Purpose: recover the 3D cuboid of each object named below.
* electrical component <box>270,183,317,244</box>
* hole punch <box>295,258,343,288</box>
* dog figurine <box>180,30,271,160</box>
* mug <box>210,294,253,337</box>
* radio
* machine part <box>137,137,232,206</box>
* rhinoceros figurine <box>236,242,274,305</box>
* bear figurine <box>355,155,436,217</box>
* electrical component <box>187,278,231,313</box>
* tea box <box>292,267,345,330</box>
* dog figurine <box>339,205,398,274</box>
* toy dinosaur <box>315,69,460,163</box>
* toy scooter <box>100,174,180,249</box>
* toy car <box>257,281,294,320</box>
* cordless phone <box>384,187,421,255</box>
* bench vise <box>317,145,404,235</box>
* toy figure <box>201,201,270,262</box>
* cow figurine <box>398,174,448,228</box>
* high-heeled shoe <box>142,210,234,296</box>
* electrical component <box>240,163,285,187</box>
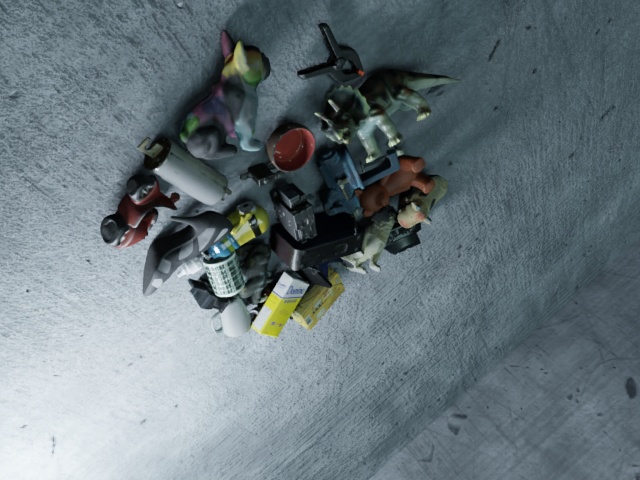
[{"bbox_3d":[-0.065,-0.073,1.307,0.058,0.115,0.134,-32,139,-20],"label":"electrical component"},{"bbox_3d":[-0.014,0.061,1.466,0.115,0.142,0.092,43,71,-43],"label":"hole punch"},{"bbox_3d":[-0.185,-0.280,1.034,0.191,0.109,0.219,-16,129,-25],"label":"dog figurine"},{"bbox_3d":[-0.242,0.197,1.435,0.109,0.081,0.107,-20,125,-17],"label":"mug"},{"bbox_3d":[-0.003,-0.004,1.407,0.229,0.131,0.073,-17,132,-29],"label":"radio"},{"bbox_3d":[-0.273,-0.137,1.105,0.079,0.079,0.243,-49,141,7],"label":"machine part"},{"bbox_3d":[-0.173,0.088,1.402,0.112,0.073,0.190,-20,134,-41],"label":"rhinoceros figurine"},{"bbox_3d":[0.192,-0.141,1.457,0.196,0.132,0.120,-42,127,-11],"label":"bear figurine"},{"bbox_3d":[-0.287,0.134,1.337,0.047,0.075,0.119,-53,144,10],"label":"electrical component"},{"bbox_3d":[-0.011,0.167,1.573,0.169,0.068,0.098,-48,144,-20],"label":"tea box"},{"bbox_3d":[0.135,-0.010,1.565,0.121,0.173,0.190,48,57,-37],"label":"dog figurine"},{"bbox_3d":[0.149,-0.325,1.254,0.405,0.131,0.192,-44,101,-25],"label":"toy dinosaur"},{"bbox_3d":[-0.360,-0.058,1.106,0.184,0.075,0.135,-52,159,22],"label":"toy scooter"},{"bbox_3d":[-0.130,0.198,1.546,0.089,0.053,0.201,-33,139,-18],"label":"toy car"},{"bbox_3d":[0.236,-0.062,1.615,0.146,0.089,0.184,-21,125,-24],"label":"cordless phone"},{"bbox_3d":[0.105,-0.158,1.354,0.241,0.129,0.223,-24,120,5],"label":"bench vise"},{"bbox_3d":[-0.203,-0.018,1.267,0.180,0.082,0.089,-41,135,-5],"label":"toy figure"},{"bbox_3d":[0.293,-0.108,1.530,0.195,0.127,0.085,-47,110,-19],"label":"cow figurine"},{"bbox_3d":[-0.300,0.034,1.209,0.145,0.086,0.248,12,121,-35],"label":"high-heeled shoe"},{"bbox_3d":[-0.133,-0.147,1.223,0.094,0.063,0.021,-22,136,-23],"label":"electrical component"}]
